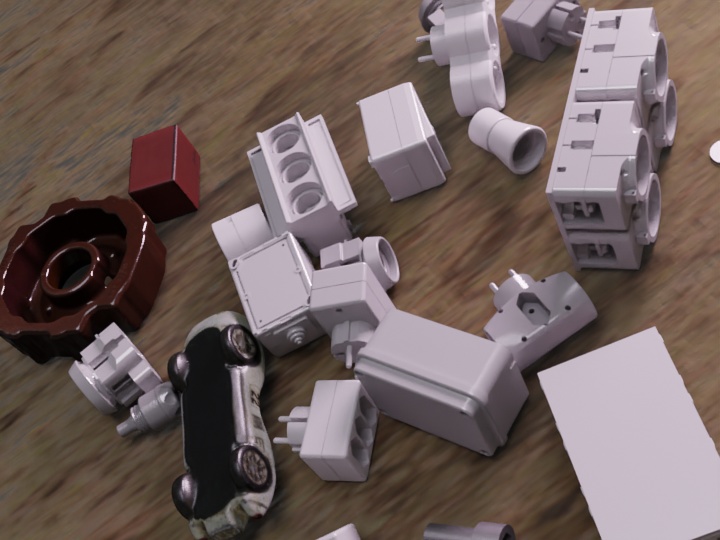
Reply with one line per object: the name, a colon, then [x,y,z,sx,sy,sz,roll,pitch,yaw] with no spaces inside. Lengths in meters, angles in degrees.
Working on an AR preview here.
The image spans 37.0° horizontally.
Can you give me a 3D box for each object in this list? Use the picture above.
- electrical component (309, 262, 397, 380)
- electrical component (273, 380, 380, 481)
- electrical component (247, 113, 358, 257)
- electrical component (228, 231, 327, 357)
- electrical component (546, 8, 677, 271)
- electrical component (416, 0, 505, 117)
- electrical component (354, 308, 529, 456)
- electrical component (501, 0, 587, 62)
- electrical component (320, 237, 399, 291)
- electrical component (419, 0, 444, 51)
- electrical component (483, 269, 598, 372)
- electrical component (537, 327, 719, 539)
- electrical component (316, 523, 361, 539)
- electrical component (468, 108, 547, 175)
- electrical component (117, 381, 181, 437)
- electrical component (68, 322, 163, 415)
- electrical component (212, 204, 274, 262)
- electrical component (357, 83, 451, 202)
electrical component: [-0.004,0.050,0.859,0.047,0.083,0.075,-10,53,19]
electrical component: [-0.032,0.125,0.842,0.077,0.047,0.065,-3,56,24]
electrical component: [-0.050,-0.076,0.984,0.079,0.063,0.121,-26,50,6]
electrical component: [-0.063,0.028,0.922,0.062,0.061,0.096,-27,57,5]
electrical component: [0.207,-0.105,0.856,0.060,0.105,0.186,2,58,27]
electrical component: [0.087,-0.209,0.991,0.074,0.052,0.138,-7,87,21]
electrical component: [0.060,0.084,0.808,0.113,0.078,0.057,18,63,34]
electrical component: [0.183,-0.230,0.994,0.077,0.047,0.065,30,73,37]
electrical component: [0.000,0.000,0.919,0.055,0.048,0.066,-20,51,21]
electrical component: [0.089,-0.242,1.050,0.066,0.048,0.055,-36,57,-2]
electrical component: [0.130,0.030,0.837,0.077,0.043,0.079,-35,49,-1]
electrical component: [0.191,0.128,0.726,0.089,0.061,0.150,-23,50,9]
electrical component: [-0.015,0.226,0.757,0.047,0.066,0.076,-27,79,6]
electrical component: [0.127,-0.116,0.945,0.044,0.044,0.065,-43,45,-8]
electrical component: [-0.180,0.123,0.923,0.061,0.035,0.035,-31,49,5]
electrical component: [-0.219,0.090,0.950,0.057,0.058,0.078,-40,50,-10]
electrical component: [-0.102,-0.028,0.982,0.047,0.055,0.055,-28,50,0]
electrical component: [0.040,-0.122,0.976,0.061,0.061,0.096,-20,51,11]
